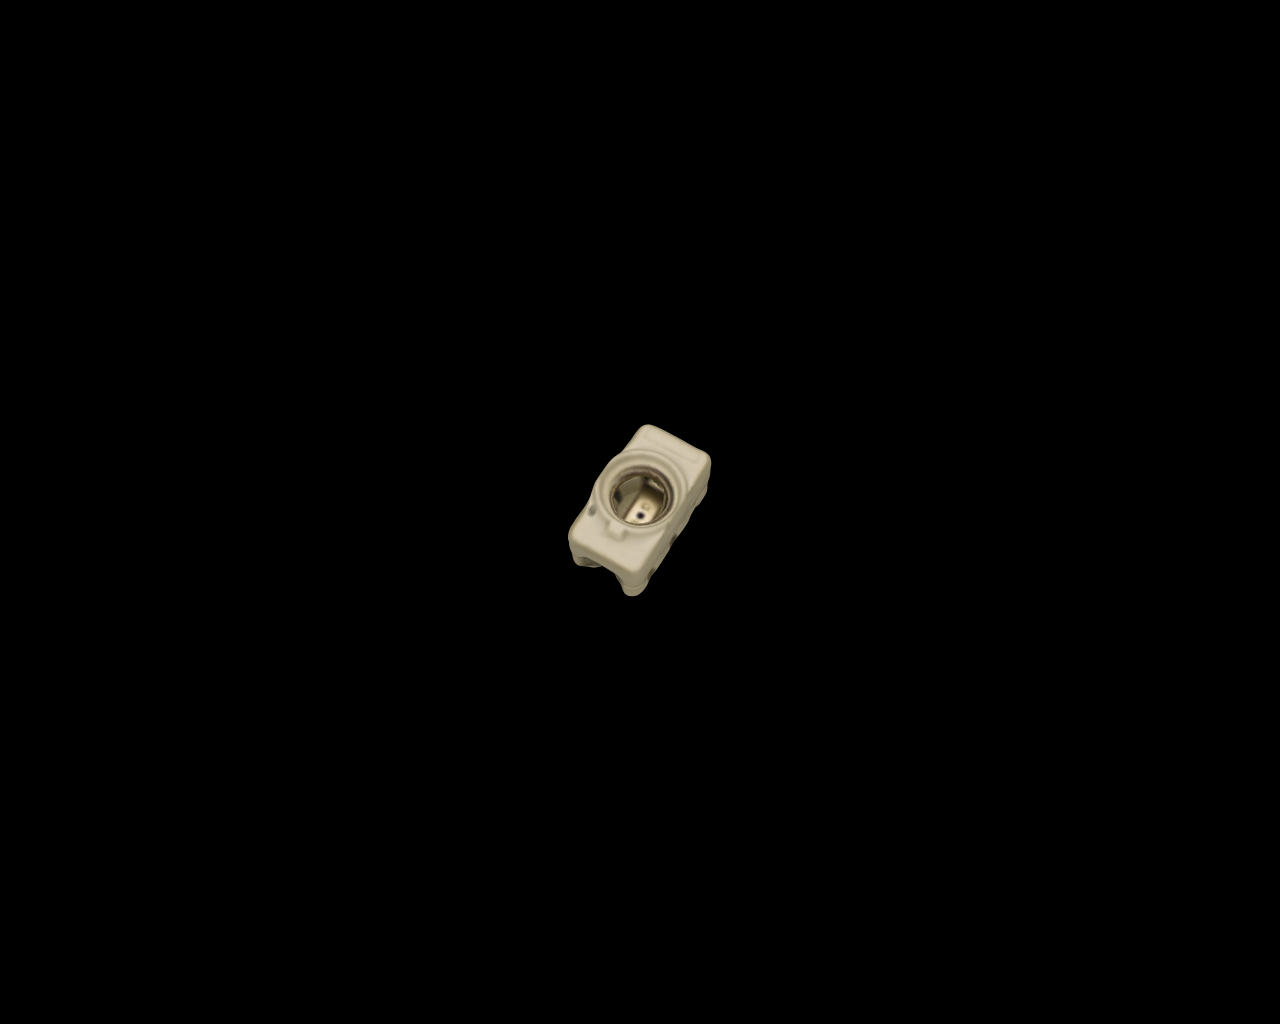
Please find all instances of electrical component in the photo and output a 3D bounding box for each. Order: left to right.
[{"bbox_3d":[0.001,-0.003,0.650,0.050,0.089,0.055,30,-19,12],"label":"electrical component"}]
